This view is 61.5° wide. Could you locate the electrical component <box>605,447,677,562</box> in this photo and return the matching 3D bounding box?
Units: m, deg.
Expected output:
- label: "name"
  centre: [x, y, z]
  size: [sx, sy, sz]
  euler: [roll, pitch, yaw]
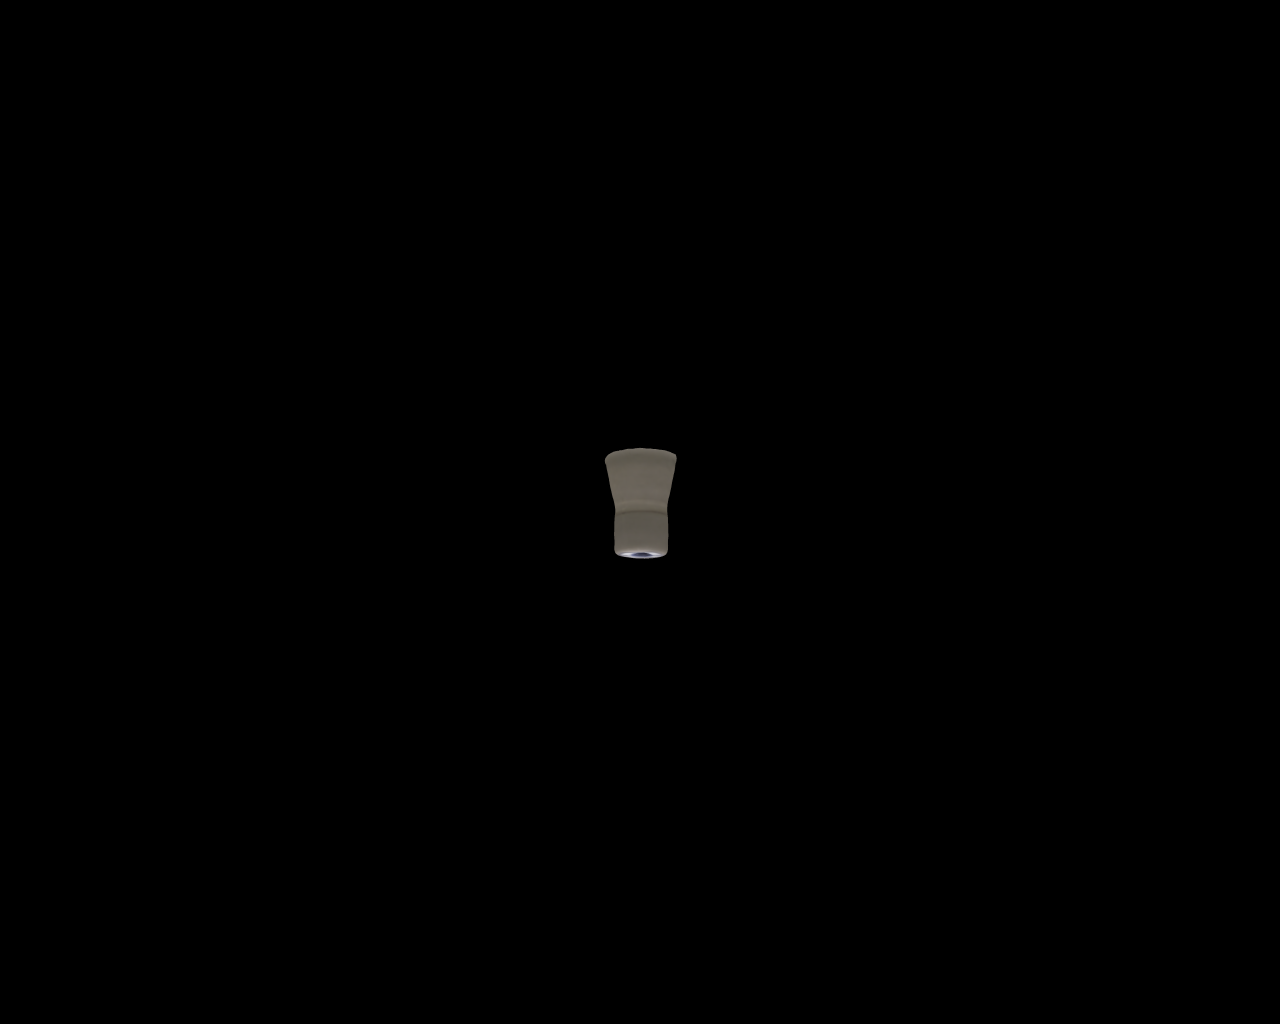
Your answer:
- label: "electrical component"
  centre: [0.001, -0.003, 0.650]
  size: [0.044, 0.065, 0.044]
  euler: [0, -11, 0]
